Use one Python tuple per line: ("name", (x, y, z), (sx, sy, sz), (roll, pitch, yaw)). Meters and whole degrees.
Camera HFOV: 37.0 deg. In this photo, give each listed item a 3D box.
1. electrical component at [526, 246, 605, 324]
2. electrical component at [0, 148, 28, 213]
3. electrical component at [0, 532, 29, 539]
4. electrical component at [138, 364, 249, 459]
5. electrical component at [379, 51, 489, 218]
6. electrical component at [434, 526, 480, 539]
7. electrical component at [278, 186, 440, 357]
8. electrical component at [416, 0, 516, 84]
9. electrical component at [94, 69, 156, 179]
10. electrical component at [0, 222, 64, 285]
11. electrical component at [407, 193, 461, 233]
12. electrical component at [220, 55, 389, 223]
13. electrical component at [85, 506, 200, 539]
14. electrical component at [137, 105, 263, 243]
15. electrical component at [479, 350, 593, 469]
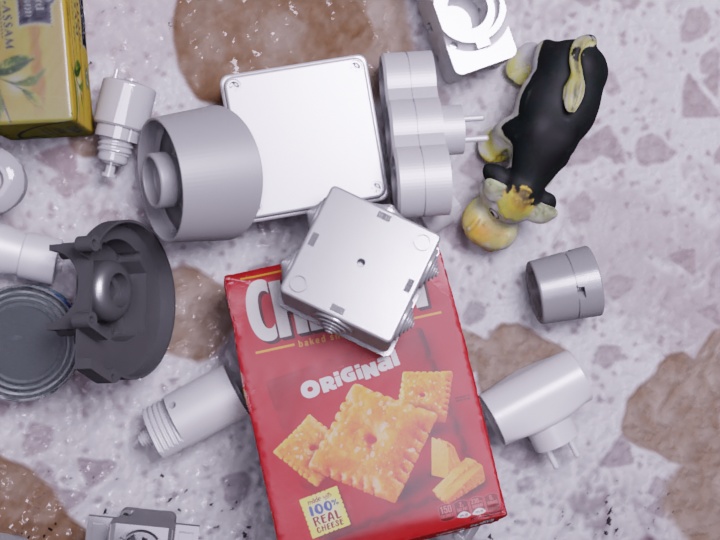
("electrical component", (0.157, 0.013, 0.828), (0.047, 0.055, 0.055), (-12, 92, -1))
("electrical component", (-0.263, -0.063, 0.781), (0.048, 0.062, 0.048), (0, 91, -5))
("electrical component", (-0.277, 0.225, 0.777), (0.080, 0.080, 0.051), (-6, 97, -5))
("electrical component", (-0.128, 0.109, 0.806), (0.081, 0.043, 0.043), (-28, 94, -4))
("electrical component", (0.057, -0.102, 0.792), (0.074, 0.052, 0.138), (-4, 60, -3))
("electrical component", (0.062, 0.183, 0.827), (0.062, 0.048, 0.048), (35, 88, 2))
("electrical component", (0.000, 0.000, 0.743), (0.100, 0.048, 0.099), (25, 77, 4))
("electrical component", (0.078, -0.194, 0.814), (0.050, 0.056, 0.089), (-20, 93, -5))
("electrical component", (-0.178, -0.107, 0.799), (0.040, 0.040, 0.078), (13, 91, -6))
("electrical component", (-0.253, -0.012, 0.794), (0.065, 0.044, 0.044), (13, 90, -10))
("electrical component", (0.043, -0.043, 0.820), (0.062, 0.043, 0.043), (-35, 94, -2))
("electrical component", (-0.042, -0.096, 0.804), (0.109, 0.056, 0.108), (-10, 92, -5))
("electrical component", (-0.161, 0.202, 0.795), (0.081, 0.064, 0.042), (8, 89, -6))
("electrical component", (-0.120, -0.068, 0.777), (0.064, 0.099, 0.099), (-10, 92, -30))
("electrical component", (0.143, 0.114, 0.832), (0.077, 0.044, 0.079), (-27, 94, -4))
